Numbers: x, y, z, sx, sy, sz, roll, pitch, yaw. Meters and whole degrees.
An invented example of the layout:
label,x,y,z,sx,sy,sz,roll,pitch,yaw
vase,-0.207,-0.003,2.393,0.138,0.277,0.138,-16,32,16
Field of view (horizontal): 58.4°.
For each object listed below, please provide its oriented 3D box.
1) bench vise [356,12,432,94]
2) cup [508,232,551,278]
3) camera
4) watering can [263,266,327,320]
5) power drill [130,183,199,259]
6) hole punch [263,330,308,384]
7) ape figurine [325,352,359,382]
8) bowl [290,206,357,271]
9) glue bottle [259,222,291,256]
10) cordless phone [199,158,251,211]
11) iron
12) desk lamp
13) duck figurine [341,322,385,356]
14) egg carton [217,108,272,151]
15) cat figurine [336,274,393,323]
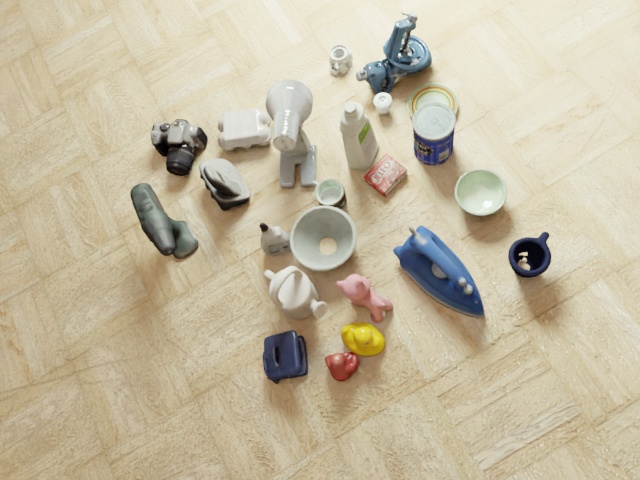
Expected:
label,x,y,z,sx,sy,sz,roll,pitch,yaw
bench vise,0.195,-0.469,1.465,0.207,0.220,0.121,-43,69,-6
cup,0.479,0.039,1.309,0.091,0.095,0.118,35,80,19
camera,-0.395,-0.252,1.559,0.143,0.101,0.137,3,72,11
watering can,-0.059,0.119,1.324,0.172,0.194,0.101,10,74,14
power drill,-0.383,-0.029,1.423,0.075,0.209,0.229,-34,69,-2
hole punch,-0.086,0.272,1.331,0.101,0.091,0.108,-11,70,7
ape figurine,0.046,0.281,1.305,0.077,0.092,0.076,18,76,16
bowl,0.013,0.005,1.414,0.167,0.075,0.167,-3,71,9
glue bottle,-0.116,-0.008,1.388,0.078,0.173,0.037,-14,69,5
cordless phone,-0.261,-0.167,1.461,0.094,0.185,0.147,-35,69,-3
iron,0.285,0.069,1.308,0.119,0.141,0.257,-42,70,-5
desk lamp,-0.069,-0.266,1.446,0.117,0.214,0.203,-3,71,9
duck figurine,0.096,0.224,1.318,0.104,0.086,0.077,19,76,16
egg carton,-0.205,-0.300,1.559,0.150,0.069,0.107,-9,70,7
cat figurine,0.104,0.127,1.333,0.127,0.118,0.067,35,81,19
